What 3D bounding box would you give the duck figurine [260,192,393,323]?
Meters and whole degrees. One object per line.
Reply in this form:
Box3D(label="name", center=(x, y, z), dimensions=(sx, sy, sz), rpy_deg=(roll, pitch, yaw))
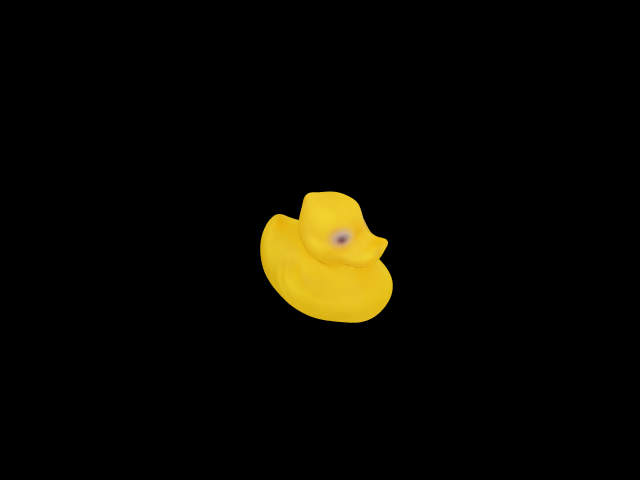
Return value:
Box3D(label="duck figurine", center=(0.004, 0.001, 0.400), dimensions=(0.104, 0.086, 0.078), rpy_deg=(27, 53, 22))
